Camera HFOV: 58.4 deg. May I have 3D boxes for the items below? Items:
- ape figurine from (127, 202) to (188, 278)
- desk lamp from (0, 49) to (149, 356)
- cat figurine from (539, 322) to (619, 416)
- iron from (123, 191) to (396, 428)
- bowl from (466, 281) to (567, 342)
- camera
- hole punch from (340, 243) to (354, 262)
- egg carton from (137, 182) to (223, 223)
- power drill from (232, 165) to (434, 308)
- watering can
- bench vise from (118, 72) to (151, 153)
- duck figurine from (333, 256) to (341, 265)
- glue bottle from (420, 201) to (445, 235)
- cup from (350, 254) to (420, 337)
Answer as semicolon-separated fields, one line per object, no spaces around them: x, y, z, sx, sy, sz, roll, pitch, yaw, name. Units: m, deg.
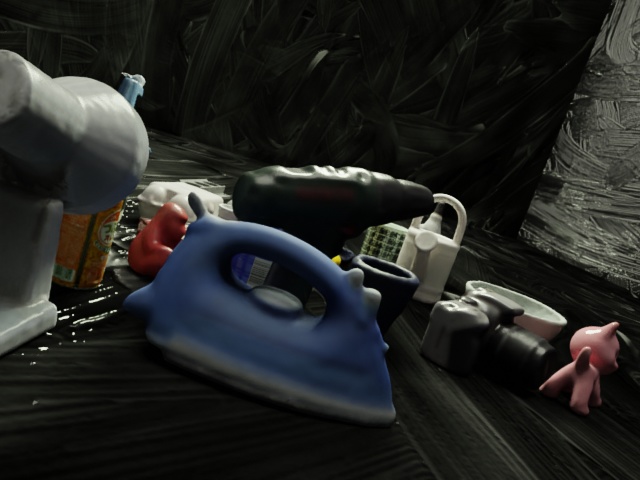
-0.188;0.000;0.697;0.076;0.092;0.078;20;10;8;ape figurine
-0.234;-0.034;0.452;0.118;0.213;0.203;19;10;1;desk lamp
0.357;0.159;0.762;0.067;0.118;0.128;26;12;34;cat figurine
-0.033;0.059;0.520;0.258;0.141;0.119;20;10;6;iron
0.309;0.132;0.940;0.167;0.075;0.167;18;10;-3;bowl
0.228;0.128;0.744;0.144;0.101;0.136;8;15;-47;camera
0.028;-0.014;1.157;0.101;0.091;0.109;21;10;10;hole punch
-0.229;-0.052;0.960;0.107;0.069;0.150;21;10;13;egg carton
0.003;0.015;0.631;0.230;0.208;0.075;13;12;-28;power drill
0.204;0.012;1.045;0.101;0.194;0.173;18;10;-4;watering can
-0.361;-0.193;1.039;0.122;0.220;0.207;15;11;-21;bench vise
0.010;0.004;1.046;0.077;0.086;0.104;19;10;2;duck figurine
0.224;0.001;1.199;0.077;0.173;0.037;28;14;41;glue bottle
0.066;0.074;0.754;0.092;0.095;0.117;13;12;-29;cup
